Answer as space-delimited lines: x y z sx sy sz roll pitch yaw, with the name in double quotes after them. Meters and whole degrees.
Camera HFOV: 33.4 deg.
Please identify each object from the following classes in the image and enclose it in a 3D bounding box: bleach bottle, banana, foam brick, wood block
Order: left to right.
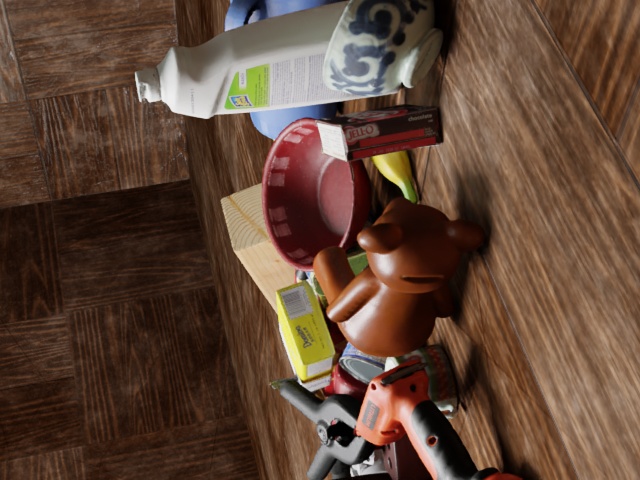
-0.047 -0.168 1.000 0.102 0.250 0.068 93 164 -50 "bleach bottle"
-0.055 0.015 1.484 0.206 0.090 0.091 61 -170 -57 "wood block"
0.055 -0.097 1.110 0.198 0.037 0.069 -123 26 -65 "banana"
0.096 0.213 1.135 0.053 0.051 0.078 -136 38 -73 "foam brick"

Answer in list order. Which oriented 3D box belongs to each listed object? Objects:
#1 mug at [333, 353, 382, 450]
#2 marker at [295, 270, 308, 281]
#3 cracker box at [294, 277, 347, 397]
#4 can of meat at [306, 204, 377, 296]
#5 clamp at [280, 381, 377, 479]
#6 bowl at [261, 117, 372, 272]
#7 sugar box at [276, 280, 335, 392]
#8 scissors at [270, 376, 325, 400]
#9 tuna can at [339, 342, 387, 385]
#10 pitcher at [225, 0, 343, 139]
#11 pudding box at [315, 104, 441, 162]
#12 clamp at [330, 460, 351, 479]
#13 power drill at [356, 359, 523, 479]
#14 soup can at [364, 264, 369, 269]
0.050 0.174 1.233 0.117 0.093 0.081 -128 34 -50 "mug"
-0.008 0.002 1.247 0.020 0.020 0.121 -110 28 -44 "marker"
0.021 0.073 1.357 0.214 0.072 0.164 96 160 -51 "cracker box"
0.025 0.009 1.189 0.084 0.102 0.057 -114 8 -45 "can of meat"
0.016 0.220 1.185 0.172 0.039 0.120 -1 109 59 "clamp"
0.005 -0.048 1.128 0.162 0.055 0.162 3 94 52 "bowl"
-0.018 0.117 1.248 0.176 0.048 0.093 98 153 -70 "sugar box"
-0.022 0.199 1.348 0.201 0.016 0.096 -34 -76 -77 "scissors"
0.066 0.132 1.133 0.033 0.086 0.086 -63 -2 -20 "tuna can"
-0.042 -0.226 1.234 0.243 0.149 0.145 87 167 -49 "pitcher"
0.052 -0.100 0.982 0.113 0.090 0.039 -151 51 -77 "pudding box"
0.026 0.270 1.397 0.210 0.036 0.164 47 -135 -80 "clamp"
0.106 0.214 0.949 0.188 0.057 0.185 52 147 30 "power drill"
0.065 0.067 1.127 0.102 0.068 0.068 108 151 -69 "soup can"
